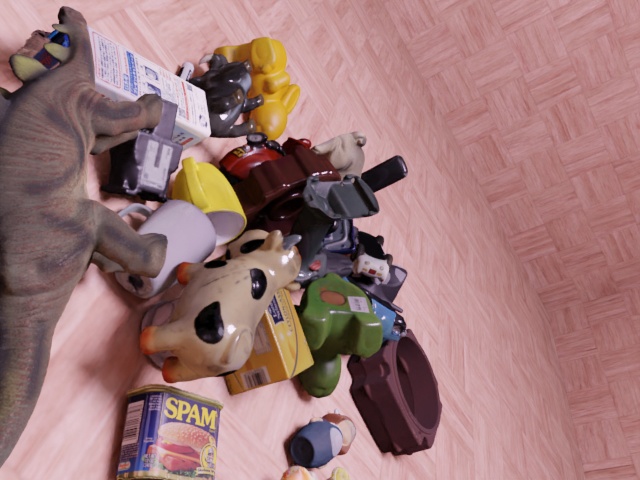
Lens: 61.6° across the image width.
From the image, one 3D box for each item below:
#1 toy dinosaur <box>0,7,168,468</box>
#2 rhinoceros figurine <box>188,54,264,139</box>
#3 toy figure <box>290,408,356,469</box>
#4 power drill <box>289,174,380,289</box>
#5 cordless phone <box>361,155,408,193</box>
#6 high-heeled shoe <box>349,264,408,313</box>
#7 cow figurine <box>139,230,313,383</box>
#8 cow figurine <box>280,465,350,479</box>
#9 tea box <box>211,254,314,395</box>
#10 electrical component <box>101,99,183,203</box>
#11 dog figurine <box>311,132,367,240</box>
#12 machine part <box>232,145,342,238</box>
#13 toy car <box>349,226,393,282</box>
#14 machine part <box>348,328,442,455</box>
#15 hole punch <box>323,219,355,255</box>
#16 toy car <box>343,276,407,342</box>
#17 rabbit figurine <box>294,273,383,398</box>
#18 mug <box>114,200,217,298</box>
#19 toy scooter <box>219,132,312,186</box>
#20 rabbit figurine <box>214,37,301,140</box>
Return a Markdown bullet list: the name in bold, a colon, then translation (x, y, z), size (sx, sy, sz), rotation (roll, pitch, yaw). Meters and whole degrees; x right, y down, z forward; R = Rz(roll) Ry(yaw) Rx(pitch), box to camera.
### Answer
- **toy dinosaur**: translation (-0.241, -0.013, 0.456), size (0.198, 0.105, 0.471), rotation (9, 67, -39)
- **rhinoceros figurine**: translation (-0.147, -0.220, 0.817), size (0.190, 0.112, 0.073), rotation (-94, 165, -44)
- **toy figure**: translation (0.013, 0.283, 0.768), size (0.154, 0.058, 0.064), rotation (9, 100, -61)
- **power drill**: translation (-0.002, -0.002, 0.780), size (0.232, 0.207, 0.086), rotation (-5, 61, -37)
- **cordless phone**: translation (0.077, -0.151, 1.091), size (0.088, 0.184, 0.146), rotation (-11, 79, -59)
- **high-heeled shoe**: translation (0.104, 0.080, 1.117), size (0.145, 0.086, 0.249), rotation (29, 15, -6)
- **cow figurine**: translation (-0.085, 0.055, 0.558), size (0.195, 0.127, 0.085), rotation (-73, 154, -52)
- **cow figurine**: translation (0.006, 0.336, 0.687), size (0.167, 0.098, 0.068), rotation (33, 45, -20)
- **tea box**: translation (-0.088, 0.098, 0.682), size (0.068, 0.098, 0.169), rotation (-8, 78, -62)
- **electrical component**: translation (-0.204, -0.106, 0.630), size (0.074, 0.048, 0.119), rotation (6, 92, -59)
- **dog figurine**: translation (0.046, -0.086, 1.006), size (0.121, 0.172, 0.190), rotation (-21, 80, -53)
- **machine part**: translation (-0.054, -0.059, 0.783), size (0.179, 0.179, 0.056), rotation (9, 46, -60)
- **toy car**: translation (0.092, 0.024, 1.057), size (0.073, 0.056, 0.202), rotation (19, 16, -8)
- **machine part**: translation (0.145, 0.269, 0.987), size (0.201, 0.087, 0.201), rotation (62, 27, -6)
- **hole punch**: translation (-0.002, -0.027, 0.919), size (0.092, 0.116, 0.142), rotation (36, 43, -49)
- **toy car**: translation (0.064, 0.135, 0.921), size (0.161, 0.103, 0.109), rotation (35, 6, -25)
- **rabbit figurine**: translation (-0.002, 0.144, 0.783), size (0.121, 0.170, 0.159), rotation (4, 28, -19)
- **mug**: translation (-0.186, 0.006, 0.601), size (0.109, 0.081, 0.107), rotation (39, 37, -6)
- **toy scooter**: translation (-0.075, -0.115, 0.840), size (0.075, 0.135, 0.183), rotation (36, 6, 32)
- **rabbit figurine**: translation (-0.103, -0.258, 0.958), size (0.162, 0.122, 0.173), rotation (-31, 111, -73)
